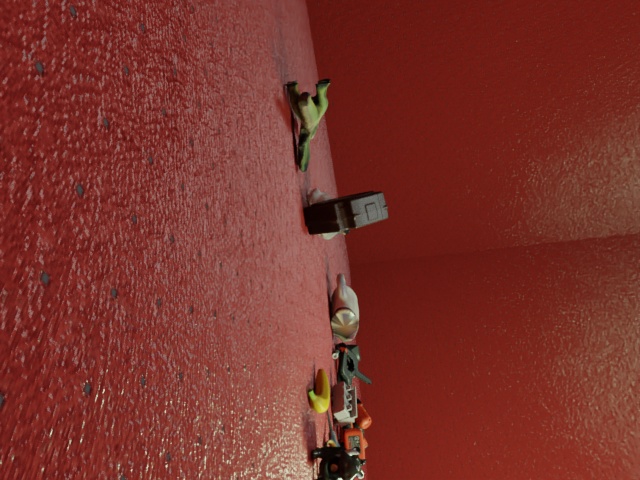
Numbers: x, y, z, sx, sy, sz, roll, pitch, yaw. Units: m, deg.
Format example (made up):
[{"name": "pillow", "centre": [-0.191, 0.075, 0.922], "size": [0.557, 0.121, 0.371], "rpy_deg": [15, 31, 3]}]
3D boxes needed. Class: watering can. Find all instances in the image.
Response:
[{"name": "watering can", "centre": [0.099, 0.296, 1.963], "size": [0.229, 0.104, 0.340], "rpy_deg": [-87, 169, -58]}]

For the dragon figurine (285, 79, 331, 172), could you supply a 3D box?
[{"name": "dragon figurine", "centre": [-0.032, -0.295, 1.353], "size": [0.418, 0.122, 0.238], "rpy_deg": [-82, 173, -66]}]

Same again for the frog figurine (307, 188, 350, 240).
[{"name": "frog figurine", "centre": [0.005, -0.080, 1.599], "size": [0.158, 0.121, 0.140], "rpy_deg": [31, 52, -37]}]
